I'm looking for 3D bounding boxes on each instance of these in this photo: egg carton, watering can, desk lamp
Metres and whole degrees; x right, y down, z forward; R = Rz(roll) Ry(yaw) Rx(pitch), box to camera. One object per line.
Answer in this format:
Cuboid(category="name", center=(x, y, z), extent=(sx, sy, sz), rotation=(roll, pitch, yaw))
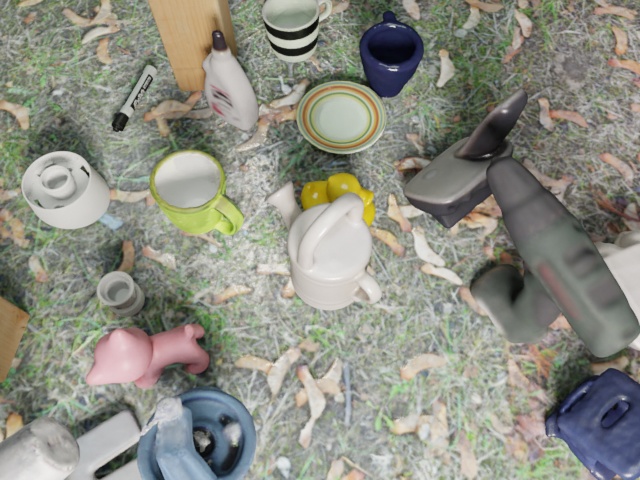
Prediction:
Cuboid(category="egg carton", center=(0.404, 0.062, 0.722), extent=(0.107, 0.069, 0.150), rotation=(-21, 68, -9))
Cuboid(category="watering can", center=(0.005, 0.004, 0.674), extent=(0.172, 0.194, 0.101), rotation=(23, 68, 10))
Cuboid(category="desk lamp", center=(-0.287, 0.244, 0.555), extent=(0.203, 0.213, 0.117), rotation=(-32, 70, -13))

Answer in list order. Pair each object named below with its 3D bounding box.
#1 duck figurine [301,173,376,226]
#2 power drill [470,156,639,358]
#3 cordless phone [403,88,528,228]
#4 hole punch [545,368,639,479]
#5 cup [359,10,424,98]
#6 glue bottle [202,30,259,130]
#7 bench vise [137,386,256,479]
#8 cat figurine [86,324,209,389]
Cuboid(category="duck figurine", center=(0.025, -0.059, 0.762), extent=(0.104, 0.086, 0.077), rotation=(18, 67, 7))
Cuboid(category="power drill", center=(0.245, 0.038, 0.655), extent=(0.076, 0.208, 0.229), rotation=(-31, 70, -13))
Cuboid(category="cordless phone", center=(0.188, -0.110, 0.732), extent=(0.148, 0.185, 0.094), rotation=(-42, 73, -17))
Cuboid(category="hole punch", center=(0.328, 0.206, 0.645), extent=(0.109, 0.091, 0.101), rotation=(-37, 71, -15))
Cuboid(category="cup", center=(0.100, -0.269, 0.850), extent=(0.091, 0.095, 0.118), rotation=(-2, 66, -1))
Cuboid(category="glue bottle", center=(-0.128, -0.223, 0.784), extent=(0.078, 0.173, 0.037), rotation=(27, 69, 11))
Cuboid(category="bench vise", center=(-0.109, 0.233, 0.558), extent=(0.121, 0.220, 0.207), rotation=(-25, 69, -11))
Cuboid(category="cat figurine", center=(-0.200, 0.127, 0.660), extent=(0.128, 0.118, 0.067), rotation=(-18, 67, -8))
